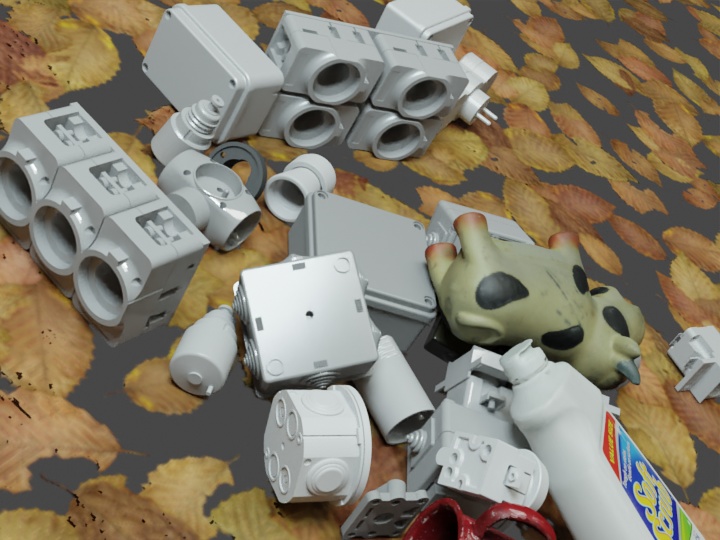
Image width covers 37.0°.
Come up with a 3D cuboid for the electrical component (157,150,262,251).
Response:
[{"bbox_3d":[-0.131,-0.050,0.851,0.077,0.044,0.079,42,39,11],"label":"electrical component"}]

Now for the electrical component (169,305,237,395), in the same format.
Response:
[{"bbox_3d":[-0.106,0.053,0.760,0.040,0.040,0.078,27,38,-7],"label":"electrical component"}]

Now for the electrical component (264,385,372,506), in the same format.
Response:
[{"bbox_3d":[-0.028,0.116,0.714,0.051,0.080,0.080,4,46,-25],"label":"electrical component"}]

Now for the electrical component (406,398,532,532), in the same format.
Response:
[{"bbox_3d":[0.076,0.142,0.772,0.096,0.061,0.061,21,39,-14],"label":"electrical component"}]

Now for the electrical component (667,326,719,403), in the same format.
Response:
[{"bbox_3d":[0.333,0.088,1.028,0.081,0.042,0.063,-1,45,-37],"label":"electrical component"}]

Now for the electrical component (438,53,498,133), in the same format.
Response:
[{"bbox_3d":[0.116,-0.182,1.161,0.074,0.052,0.138,39,38,8],"label":"electrical component"}]

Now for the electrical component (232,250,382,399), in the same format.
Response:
[{"bbox_3d":[-0.039,0.037,0.770,0.100,0.048,0.099,-11,75,-12],"label":"electrical component"}]

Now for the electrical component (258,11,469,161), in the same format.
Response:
[{"bbox_3d":[-0.001,-0.169,1.022,0.186,0.105,0.060,4,46,-32],"label":"electrical component"}]

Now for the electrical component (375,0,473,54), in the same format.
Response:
[{"bbox_3d":[0.053,-0.230,1.125,0.056,0.108,0.109,39,38,13],"label":"electrical component"}]

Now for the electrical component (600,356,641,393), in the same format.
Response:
[{"bbox_3d":[0.221,0.086,0.950,0.043,0.043,0.062,40,40,9],"label":"electrical component"}]

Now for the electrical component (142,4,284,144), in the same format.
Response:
[{"bbox_3d":[-0.133,-0.176,0.960,0.113,0.078,0.057,48,37,19],"label":"electrical component"}]

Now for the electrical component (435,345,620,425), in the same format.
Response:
[{"bbox_3d":[0.127,0.113,0.836,0.121,0.079,0.063,21,61,-14],"label":"electrical component"}]

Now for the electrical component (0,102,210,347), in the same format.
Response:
[{"bbox_3d":[-0.189,-0.031,0.753,0.150,0.089,0.062,45,39,15],"label":"electrical component"}]

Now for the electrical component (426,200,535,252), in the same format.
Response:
[{"bbox_3d":[0.094,-0.020,0.955,0.096,0.061,0.061,14,22,-22],"label":"electrical component"}]

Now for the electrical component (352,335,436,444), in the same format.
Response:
[{"bbox_3d":[0.020,0.086,0.810,0.043,0.043,0.081,-4,50,-38],"label":"electrical component"}]

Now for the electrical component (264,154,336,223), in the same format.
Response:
[{"bbox_3d":[-0.051,-0.072,0.931,0.045,0.045,0.055,37,37,5],"label":"electrical component"}]

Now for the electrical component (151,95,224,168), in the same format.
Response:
[{"bbox_3d":[-0.140,-0.115,0.894,0.040,0.078,0.040,32,34,-25],"label":"electrical component"}]

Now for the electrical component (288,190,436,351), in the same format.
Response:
[{"bbox_3d":[0.000,0.000,0.879,0.109,0.056,0.108,17,40,-20],"label":"electrical component"}]

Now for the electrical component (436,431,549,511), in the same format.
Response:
[{"bbox_3d":[0.091,0.135,0.707,0.055,0.066,0.048,29,75,-29],"label":"electrical component"}]
